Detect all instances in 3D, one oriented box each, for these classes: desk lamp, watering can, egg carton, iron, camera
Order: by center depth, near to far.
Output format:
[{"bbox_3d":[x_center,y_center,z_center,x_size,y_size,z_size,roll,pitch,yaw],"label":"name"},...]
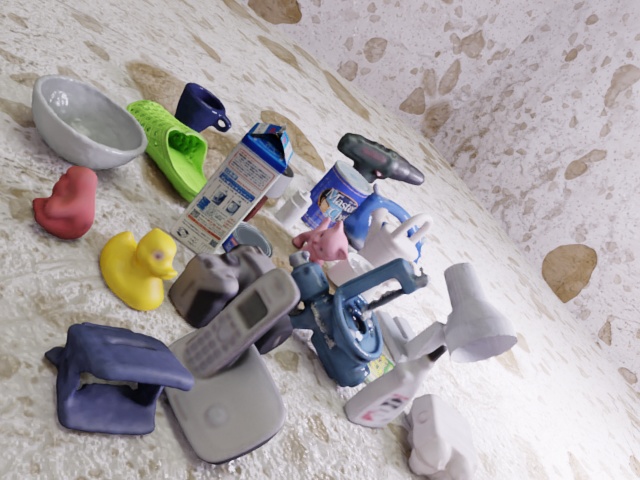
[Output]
[{"bbox_3d":[-0.100,0.080,0.766,0.136,0.100,0.144,52,23,21],"label":"camera"},{"bbox_3d":[0.183,0.308,0.881,0.107,0.069,0.150,39,22,-11],"label":"egg carton"},{"bbox_3d":[0.229,0.156,1.048,0.118,0.213,0.202,23,29,-42],"label":"desk lamp"},{"bbox_3d":[0.158,0.007,1.227,0.172,0.194,0.101,47,22,10],"label":"watering can"},{"bbox_3d":[0.171,-0.019,1.370,0.259,0.141,0.118,36,22,-19],"label":"iron"}]

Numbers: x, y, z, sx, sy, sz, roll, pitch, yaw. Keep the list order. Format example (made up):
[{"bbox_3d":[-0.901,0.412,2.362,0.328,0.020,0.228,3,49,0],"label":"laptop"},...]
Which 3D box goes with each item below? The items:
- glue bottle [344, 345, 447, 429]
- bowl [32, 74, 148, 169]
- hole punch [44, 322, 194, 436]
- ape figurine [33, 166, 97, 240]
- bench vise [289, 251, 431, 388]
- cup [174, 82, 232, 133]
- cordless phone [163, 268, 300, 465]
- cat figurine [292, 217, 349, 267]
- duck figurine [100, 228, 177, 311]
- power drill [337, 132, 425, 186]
[{"bbox_3d":[0.116,0.204,0.815,0.078,0.173,0.037,24,28,-40],"label":"glue bottle"},{"bbox_3d":[-0.338,-0.154,0.818,0.168,0.074,0.167,36,22,-17],"label":"bowl"},{"bbox_3d":[-0.189,0.120,0.547,0.109,0.091,0.101,22,29,-43],"label":"hole punch"},{"bbox_3d":[-0.295,-0.050,0.676,0.076,0.092,0.078,41,21,-6],"label":"ape figurine"},{"bbox_3d":[0.041,0.086,0.839,0.207,0.219,0.121,42,21,-4],"label":"bench vise"},{"bbox_3d":[-0.236,-0.235,1.121,0.118,0.095,0.092,43,21,0],"label":"cup"},{"bbox_3d":[-0.075,0.129,0.601,0.094,0.185,0.147,9,40,-55],"label":"cordless phone"},{"bbox_3d":[0.010,0.004,1.077,0.067,0.117,0.127,33,24,-25],"label":"cat figurine"},{"bbox_3d":[-0.212,0.022,0.696,0.104,0.086,0.078,52,23,20],"label":"duck figurine"},{"bbox_3d":[0.113,-0.150,1.421,0.230,0.208,0.075,36,22,-17],"label":"power drill"}]
